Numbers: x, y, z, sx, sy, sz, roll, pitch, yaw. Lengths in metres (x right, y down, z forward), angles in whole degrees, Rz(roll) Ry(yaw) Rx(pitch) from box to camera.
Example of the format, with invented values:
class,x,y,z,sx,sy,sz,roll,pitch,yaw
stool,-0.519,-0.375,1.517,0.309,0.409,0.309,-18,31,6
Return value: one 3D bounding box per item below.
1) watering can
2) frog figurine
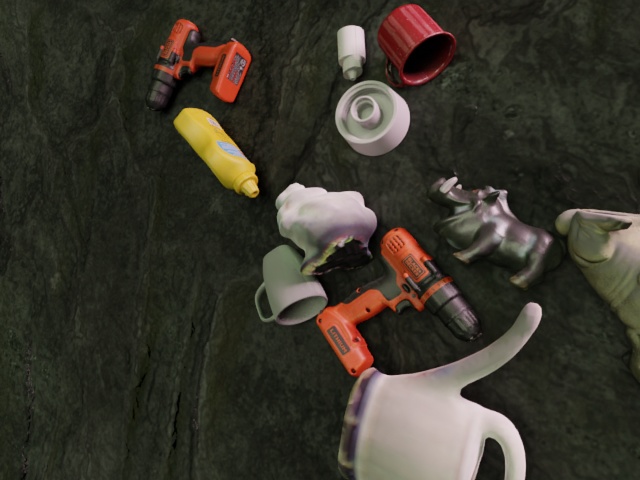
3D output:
class,x,y,z,sx,sy,sz,roll,pitch,yaw
watering can,0.138,0.218,0.626,0.225,0.104,0.345,13,101,26
frog figurine,0.002,-0.038,0.756,0.138,0.120,0.162,-20,59,-13
